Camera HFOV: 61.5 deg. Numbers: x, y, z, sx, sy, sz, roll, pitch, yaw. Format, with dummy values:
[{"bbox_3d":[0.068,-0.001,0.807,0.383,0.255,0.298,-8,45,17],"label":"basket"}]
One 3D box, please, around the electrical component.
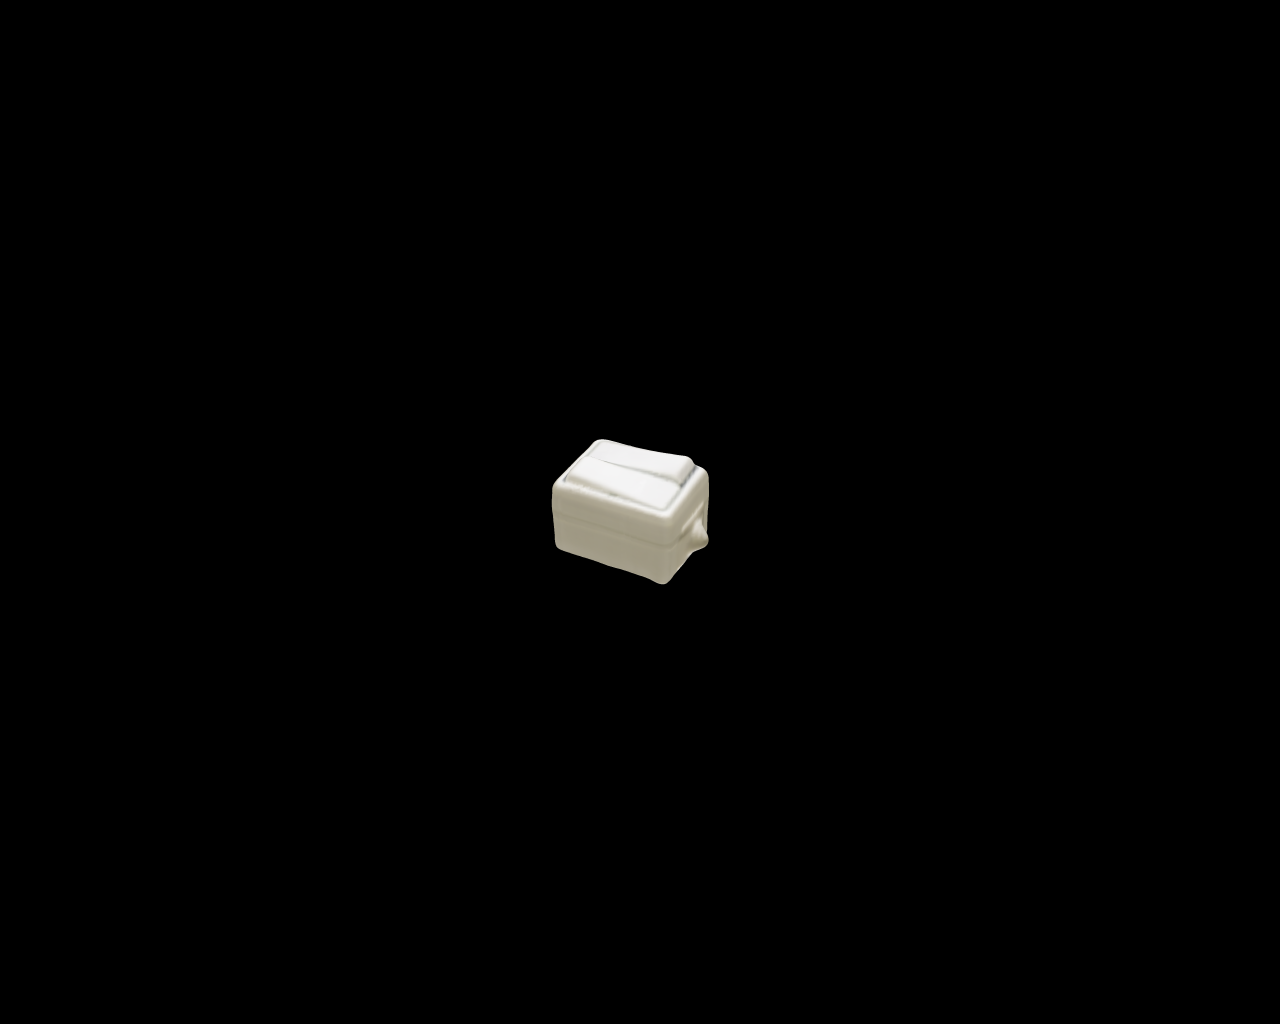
[{"bbox_3d":[0.001,-0.003,0.650,0.096,0.061,0.062,17,40,22],"label":"electrical component"}]
